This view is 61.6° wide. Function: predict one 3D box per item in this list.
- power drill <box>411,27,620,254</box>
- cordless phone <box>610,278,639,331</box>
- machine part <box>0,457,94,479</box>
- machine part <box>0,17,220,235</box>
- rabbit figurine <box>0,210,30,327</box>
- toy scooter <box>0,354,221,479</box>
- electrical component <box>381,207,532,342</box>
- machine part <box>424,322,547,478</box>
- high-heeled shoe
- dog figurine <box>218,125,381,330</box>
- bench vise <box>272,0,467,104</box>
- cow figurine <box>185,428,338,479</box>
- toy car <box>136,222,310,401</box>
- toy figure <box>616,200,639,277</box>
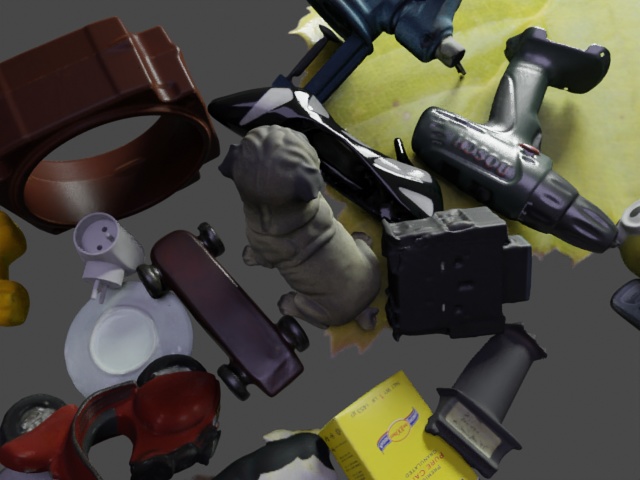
[{"bbox_3d":[0.232,-0.113,0.573,0.232,0.086,0.207,27,79,18],"label":"power drill"},{"bbox_3d":[0.389,0.086,0.505,0.146,0.088,0.184,-36,54,-11],"label":"cordless phone"},{"bbox_3d":[-0.203,0.256,0.452,0.079,0.079,0.243,-37,75,-11],"label":"machine part"},{"bbox_3d":[-0.205,-0.094,0.511,0.201,0.201,0.087,-27,74,-9],"label":"machine part"},{"bbox_3d":[-0.376,0.018,0.493,0.162,0.173,0.122,-3,74,-4],"label":"rabbit figurine"},{"bbox_3d":[-0.156,0.171,0.442,0.184,0.075,0.135,-9,37,-31],"label":"toy scooter"},{"bbox_3d":[0.127,0.031,0.505,0.134,0.058,0.114,-8,112,1],"label":"electrical component"},{"bbox_3d":[0.157,0.138,0.492,0.084,0.039,0.139,36,63,7],"label":"machine part"},{"bbox_3d":[0.006,-0.070,0.547,0.249,0.086,0.145,7,53,-14],"label":"high-heeled shoe"},{"bbox_3d":[-0.005,0.000,0.480,0.172,0.190,0.121,34,75,11],"label":"dog figurine"},{"bbox_3d":[0.037,-0.223,0.603,0.224,0.129,0.240,45,98,6],"label":"bench vise"},{"bbox_3d":[-0.064,0.223,0.465,0.167,0.068,0.098,-12,65,-6],"label":"cow figurine"},{"bbox_3d":[-0.096,0.068,0.530,0.089,0.053,0.202,-38,70,-22],"label":"toy car"},{"bbox_3d":[0.370,-0.031,0.535,0.180,0.082,0.089,-35,54,-19],"label":"toy figure"}]
